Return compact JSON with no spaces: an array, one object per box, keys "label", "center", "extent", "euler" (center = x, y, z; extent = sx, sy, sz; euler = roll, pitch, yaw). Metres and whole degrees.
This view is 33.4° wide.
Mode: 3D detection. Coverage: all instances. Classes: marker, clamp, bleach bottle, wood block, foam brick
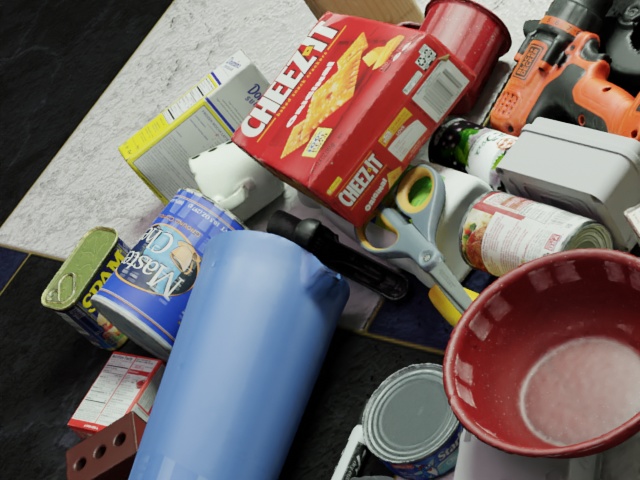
[{"label":"marker","center":[0.022,0.176,0.829],"extent":[0.020,0.020,0.121],"euler":[2,55,41]},{"label":"clamp","center":[0.292,-0.203,0.956],"extent":[0.165,0.036,0.210],"euler":[-44,39,9]},{"label":"bleach bottle","center":[0.048,-0.034,0.980],"extent":[0.102,0.068,0.251],"euler":[-53,37,-11]},{"label":"clamp","center":[-0.006,0.001,0.950],"extent":[0.172,0.120,0.039],"euler":[21,74,53]},{"label":"wood block","center":[0.026,-0.270,1.108],"extent":[0.091,0.206,0.090],"euler":[-38,38,3]},{"label":"foam brick","center":[-0.180,0.200,0.946],"extent":[0.078,0.051,0.053],"euler":[-33,38,10]}]

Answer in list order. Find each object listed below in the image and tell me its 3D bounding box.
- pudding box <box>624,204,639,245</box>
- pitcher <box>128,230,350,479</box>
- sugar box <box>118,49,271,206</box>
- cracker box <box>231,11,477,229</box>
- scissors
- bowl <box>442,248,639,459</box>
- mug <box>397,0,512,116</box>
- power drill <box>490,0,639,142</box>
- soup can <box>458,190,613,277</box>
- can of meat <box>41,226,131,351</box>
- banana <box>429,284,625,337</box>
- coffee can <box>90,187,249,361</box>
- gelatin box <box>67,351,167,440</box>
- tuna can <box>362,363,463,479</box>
[{"label":"pudding box","center":[0.256,0.032,0.720],"extent":[0.039,0.090,0.113],"euler":[-32,38,11]},{"label":"pitcher","center":[-0.076,0.126,0.883],"extent":[0.145,0.149,0.242],"euler":[14,61,9]},{"label":"sugar box","center":[-0.125,-0.119,1.179],"extent":[0.176,0.093,0.048],"euler":[-39,39,0]},{"label":"cracker box","center":[0.020,-0.117,0.959],"extent":[0.164,0.072,0.214],"euler":[-52,28,-1]},{"label":"scissors","center":[0.094,-0.002,0.830],"extent":[0.096,0.016,0.202],"euler":[-55,35,-2]},{"label":"bowl","center":[0.164,0.084,0.694],"extent":[0.162,0.055,0.162],"euler":[-21,40,18]},{"label":"mug","center":[0.116,-0.178,1.033],"extent":[0.117,0.093,0.081],"euler":[22,71,20]},{"label":"power drill","center":[0.246,-0.147,0.895],"extent":[0.184,0.057,0.188],"euler":[-61,35,5]},{"label":"soup can","center":[0.168,0.005,0.836],"extent":[0.102,0.068,0.068],"euler":[23,69,48]},{"label":"can of meat","center":[-0.222,0.051,1.099],"extent":[0.058,0.084,0.102],"euler":[8,58,43]},{"label":"banana","center":[0.166,0.061,0.791],"extent":[0.198,0.037,0.069],"euler":[-7,92,45]},{"label":"coffee can","center":[-0.138,0.035,1.031],"extent":[0.103,0.102,0.140],"euler":[17,65,47]},{"label":"gelatin box","center":[-0.187,0.152,1.016],"extent":[0.073,0.030,0.089],"euler":[2,51,41]},{"label":"tuna can","center":[0.077,0.138,0.809],"extent":[0.086,0.033,0.086],"euler":[-23,41,21]}]
